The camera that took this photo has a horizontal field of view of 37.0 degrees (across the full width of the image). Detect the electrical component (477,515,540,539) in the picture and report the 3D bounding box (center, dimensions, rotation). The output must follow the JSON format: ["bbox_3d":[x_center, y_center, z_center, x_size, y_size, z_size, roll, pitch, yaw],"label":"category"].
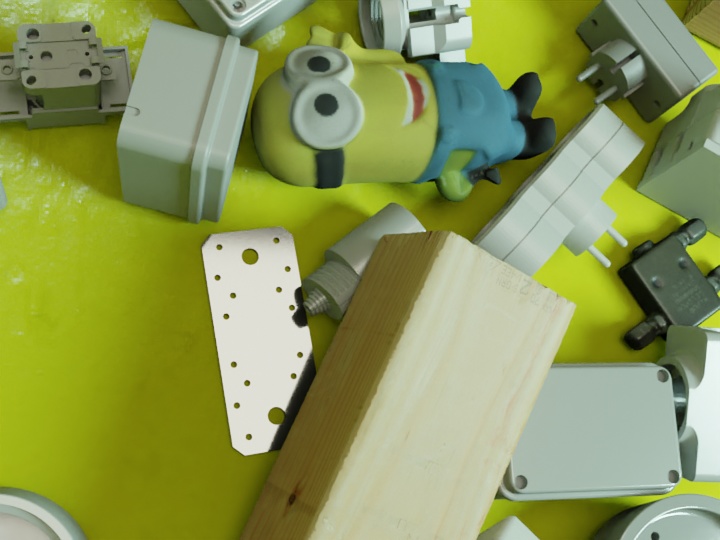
[{"bbox_3d":[0.070,0.186,0.594,0.062,0.096,0.061,44,43,1],"label":"electrical component"}]

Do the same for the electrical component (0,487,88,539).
[{"bbox_3d":[-0.190,0.164,0.548,0.108,0.060,0.108,3,76,-12],"label":"electrical component"}]

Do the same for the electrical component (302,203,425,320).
[{"bbox_3d":[0.000,0.000,0.642,0.081,0.043,0.043,-37,87,-18],"label":"electrical component"}]

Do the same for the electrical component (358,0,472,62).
[{"bbox_3d":[0.033,-0.162,0.679,0.057,0.058,0.078,-12,112,-14],"label":"electrical component"}]

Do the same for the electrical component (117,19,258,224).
[{"bbox_3d":[-0.096,-0.079,0.603,0.057,0.113,0.078,14,74,-6],"label":"electrical component"}]

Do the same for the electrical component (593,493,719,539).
[{"bbox_3d":[0.182,0.187,0.629,0.108,0.060,0.108,3,76,-13],"label":"electrical component"}]

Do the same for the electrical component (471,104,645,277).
[{"bbox_3d":[0.136,-0.034,0.677,0.074,0.052,0.138,43,71,0],"label":"electrical component"}]

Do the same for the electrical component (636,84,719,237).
[{"bbox_3d":[0.273,-0.054,0.694,0.150,0.089,0.061,28,72,-5],"label":"electrical component"}]

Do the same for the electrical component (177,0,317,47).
[{"bbox_3d":[-0.072,-0.208,0.670,0.109,0.056,0.108,-38,87,-19],"label":"electrical component"}]

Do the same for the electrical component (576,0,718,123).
[{"bbox_3d":[0.177,-0.137,0.715,0.076,0.047,0.083,-35,86,-18],"label":"electrical component"}]

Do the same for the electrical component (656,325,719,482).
[{"bbox_3d":[0.214,0.081,0.658,0.056,0.050,0.089,4,92,-12],"label":"electrical component"}]

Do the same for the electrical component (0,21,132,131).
[{"bbox_3d":[-0.172,-0.112,0.619,0.081,0.064,0.042,-7,79,-15],"label":"electrical component"}]

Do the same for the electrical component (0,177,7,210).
[{"bbox_3d":[-0.246,-0.042,0.589,0.089,0.055,0.050,-29,85,-18],"label":"electrical component"}]

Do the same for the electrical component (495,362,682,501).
[{"bbox_3d":[0.127,0.096,0.641,0.113,0.057,0.078,1,76,-13],"label":"electrical component"}]
